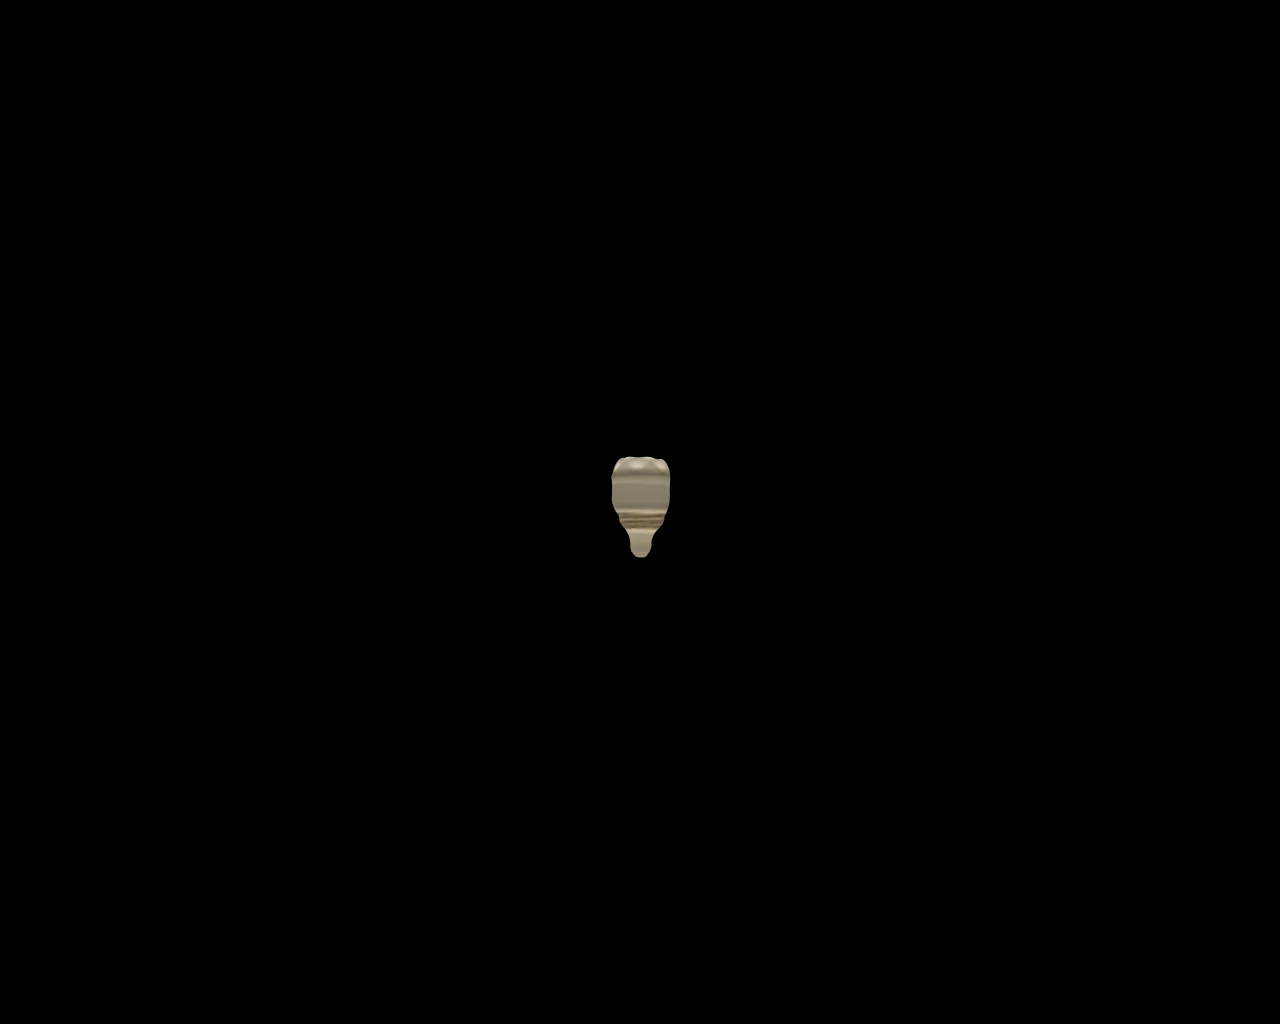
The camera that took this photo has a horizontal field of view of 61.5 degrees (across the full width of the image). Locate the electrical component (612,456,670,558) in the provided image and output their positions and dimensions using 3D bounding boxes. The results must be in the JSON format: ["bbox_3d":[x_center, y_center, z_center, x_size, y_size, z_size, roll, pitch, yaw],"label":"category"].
[{"bbox_3d":[0.001,-0.003,0.650,0.035,0.061,0.035,0,-2,0],"label":"electrical component"}]
